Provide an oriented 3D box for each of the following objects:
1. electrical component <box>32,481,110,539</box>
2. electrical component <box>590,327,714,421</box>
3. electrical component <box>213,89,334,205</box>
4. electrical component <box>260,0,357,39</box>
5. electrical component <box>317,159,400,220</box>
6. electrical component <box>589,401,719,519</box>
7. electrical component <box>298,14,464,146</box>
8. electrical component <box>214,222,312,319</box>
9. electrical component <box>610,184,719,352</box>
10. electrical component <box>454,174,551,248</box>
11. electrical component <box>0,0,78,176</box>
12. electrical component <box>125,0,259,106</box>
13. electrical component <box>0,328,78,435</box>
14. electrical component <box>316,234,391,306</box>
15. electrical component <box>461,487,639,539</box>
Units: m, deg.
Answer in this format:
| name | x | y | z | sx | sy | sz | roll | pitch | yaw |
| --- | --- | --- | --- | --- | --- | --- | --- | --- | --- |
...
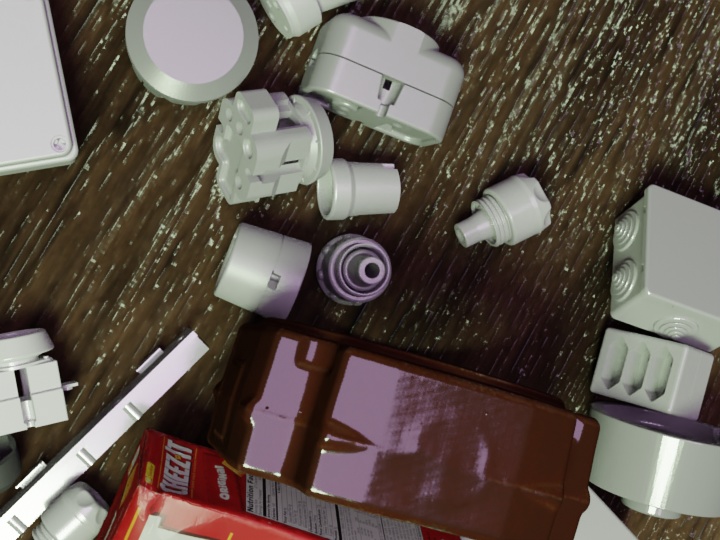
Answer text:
| name | x | y | z | sx | sy | sz | roll | pitch | yaw |
| --- | --- | --- | --- | --- | --- | --- | --- | --- | --- |
| electrical component | -0.185 | 0.162 | 0.664 | 0.061 | 0.035 | 0.035 | -43 | 100 | -8 |
| electrical component | 0.213 | 0.075 | 0.752 | 0.077 | 0.066 | 0.047 | 19 | 86 | -43 |
| electrical component | -0.054 | -0.079 | 0.677 | 0.057 | 0.078 | 0.058 | -13 | 54 | -30 |
| electrical component | -0.033 | -0.181 | 0.693 | 0.055 | 0.045 | 0.045 | -35 | 98 | -11 |
| electrical component | -0.001 | -0.053 | 0.706 | 0.046 | 0.040 | 0.040 | -2 | 91 | -19 |
| electrical component | 0.203 | 0.133 | 0.727 | 0.108 | 0.108 | 0.060 | 11 | 94 | -14 |
| electrical component | 0.016 | -0.126 | 0.700 | 0.095 | 0.054 | 0.059 | 20 | 86 | -16 |
| electrical component | -0.063 | 0.001 | 0.684 | 0.047 | 0.055 | 0.055 | 21 | 86 | -10 |
| electrical component | 0.222 | 0.001 | 0.742 | 0.100 | 0.048 | 0.099 | 19 | 59 | -14 |
| electrical component | 0.095 | -0.036 | 0.728 | 0.062 | 0.043 | 0.043 | -26 | 97 | -11 |
| electrical component | -0.232 | -0.108 | 0.638 | 0.109 | 0.056 | 0.108 | -11 | 93 | -14 |
| electrical component | -0.106 | -0.142 | 0.672 | 0.080 | 0.051 | 0.080 | 0 | 91 | -14 |
| electrical component | -0.207 | 0.066 | 0.651 | 0.066 | 0.048 | 0.055 | -11 | 96 | -26 |
| electrical component | 0.000 | 0.000 | 0.695 | 0.048 | 0.062 | 0.048 | 0 | 91 | -14 |
| electrical component | 0.127 | 0.186 | 0.719 | 0.100 | 0.048 | 0.099 | -38 | 69 | -11 |
